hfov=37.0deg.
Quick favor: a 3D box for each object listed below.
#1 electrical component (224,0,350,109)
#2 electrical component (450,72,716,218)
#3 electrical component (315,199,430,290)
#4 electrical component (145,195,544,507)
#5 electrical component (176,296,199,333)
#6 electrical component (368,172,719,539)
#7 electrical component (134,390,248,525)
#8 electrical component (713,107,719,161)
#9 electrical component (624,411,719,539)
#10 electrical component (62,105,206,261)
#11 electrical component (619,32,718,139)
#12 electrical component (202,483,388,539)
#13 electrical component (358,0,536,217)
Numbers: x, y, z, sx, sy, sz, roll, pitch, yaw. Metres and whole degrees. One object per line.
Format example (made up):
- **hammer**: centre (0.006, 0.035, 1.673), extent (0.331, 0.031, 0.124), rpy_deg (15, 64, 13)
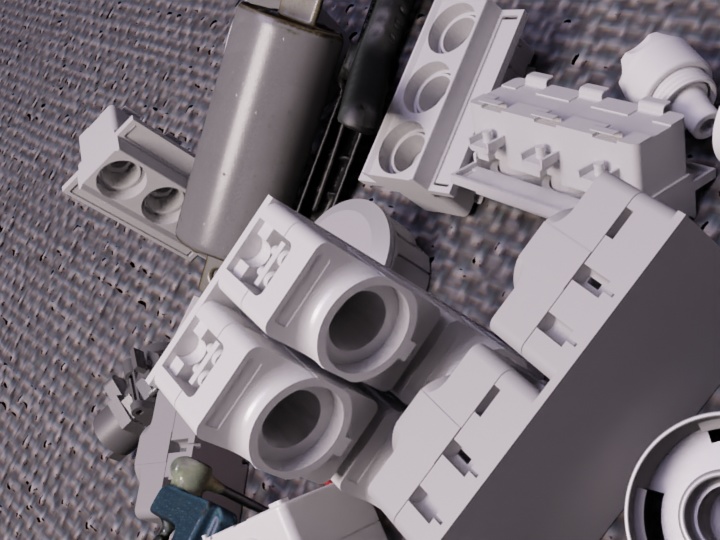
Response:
- **electrical component**: centre (-0.057, -0.160, 0.811), extent (0.099, 0.064, 0.099), rpy_deg (-22, 54, 34)
- **electrical component**: centre (0.117, -0.063, 0.584), extent (0.079, 0.063, 0.121), rpy_deg (-29, 34, -28)
- **electrical component**: centre (0.000, 0.000, 0.678), extent (0.080, 0.051, 0.080), rpy_deg (-22, 54, 34)
- **electrical component**: centre (0.003, 0.056, 0.543), extent (0.105, 0.186, 0.060), rpy_deg (-56, 42, 4)
- **electrical component**: centre (-0.084, 0.053, 0.713), extent (0.042, 0.081, 0.064), rpy_deg (-65, 13, -8)
- **electrical component**: centre (0.099, 0.058, 0.511), extent (0.186, 0.105, 0.060), rpy_deg (-54, 42, 6)
- **electrical component**: centre (-0.111, 0.124, 0.715), extent (0.056, 0.050, 0.089), rpy_deg (-13, 60, 38)
- **electrical component**: centre (0.207, -0.068, 0.518), extent (0.047, 0.055, 0.055), rpy_deg (36, 94, 44)
- **electrical component**: centre (0.166, 0.108, 0.469), extent (0.099, 0.064, 0.099), rpy_deg (-9, 72, 30)
- **electrical component**: centre (-0.149, -0.066, 0.804), extent (0.079, 0.121, 0.063), rpy_deg (-40, 43, 20)
- **electrical component**: centre (0.170, -0.095, 0.576), extent (0.043, 0.043, 0.062), rpy_deg (-43, 47, 18)
- **electrical component**: centre (-0.028, 0.156, 0.598), extent (0.062, 0.096, 0.061), rpy_deg (-30, 77, 29)
- **electrical component**: centre (0.058, -0.100, 0.669), extent (0.079, 0.063, 0.121), rpy_deg (14, 78, 47)
